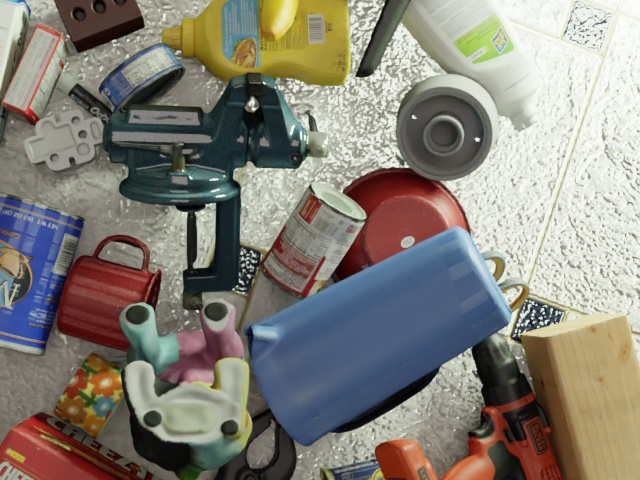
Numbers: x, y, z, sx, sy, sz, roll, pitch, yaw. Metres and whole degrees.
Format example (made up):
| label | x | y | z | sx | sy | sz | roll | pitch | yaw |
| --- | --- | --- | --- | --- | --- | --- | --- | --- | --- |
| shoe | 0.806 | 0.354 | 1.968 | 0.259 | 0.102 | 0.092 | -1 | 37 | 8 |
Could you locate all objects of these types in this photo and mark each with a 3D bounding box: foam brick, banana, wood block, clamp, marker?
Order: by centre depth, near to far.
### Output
| label | x | y | z | sx | sy | sz | roll | pitch | yaw |
| --- | --- | --- | --- | --- | --- | --- | --- | --- | --- |
| clamp | 0.085 | -0.269 | 1.068 | 0.210 | 0.036 | 0.164 | -23 | 96 | -4 |
| clamp | -0.067 | 0.254 | 1.086 | 0.120 | 0.039 | 0.171 | 36 | 82 | -12 |
| banana | -0.059 | -0.274 | 1.088 | 0.069 | 0.037 | 0.198 | -19 | 58 | -14 |
| foam brick | -0.224 | -0.232 | 1.089 | 0.078 | 0.051 | 0.053 | -24 | 90 | -8 |
| marker | -0.218 | -0.127 | 1.100 | 0.121 | 0.020 | 0.020 | 39 | 83 | -3 |
| wood block | 0.286 | 0.187 | 1.104 | 0.090 | 0.091 | 0.206 | -15 | 89 | -7 |

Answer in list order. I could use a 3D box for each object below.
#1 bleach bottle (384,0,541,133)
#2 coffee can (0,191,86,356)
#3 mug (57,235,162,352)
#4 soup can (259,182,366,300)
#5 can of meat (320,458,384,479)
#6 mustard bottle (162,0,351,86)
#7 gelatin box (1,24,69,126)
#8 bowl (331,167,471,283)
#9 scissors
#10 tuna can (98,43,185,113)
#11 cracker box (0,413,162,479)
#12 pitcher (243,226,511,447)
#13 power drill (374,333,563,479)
| label | x | y | z | sx | sy | sz | roll | pitch | yaw |
| --- | --- | --- | --- | --- | --- | --- | --- | --- | --- |
| bleach bottle | 0.146 | -0.220 | 1.126 | 0.102 | 0.068 | 0.251 | -35 | 94 | -4 |
| coffee can | -0.298 | 0.032 | 1.039 | 0.102 | 0.103 | 0.140 | 17 | 85 | -6 |
| mug | -0.206 | 0.052 | 1.055 | 0.081 | 0.093 | 0.117 | 16 | 96 | -1 |
| soup can | -0.007 | 0.001 | 1.074 | 0.068 | 0.068 | 0.102 | 31 | 107 | -4 |
| can of meat | 0.052 | 0.275 | 1.090 | 0.084 | 0.057 | 0.102 | -11 | 88 | -10 |
| mustard bottle | -0.066 | -0.208 | 1.101 | 0.191 | 0.058 | 0.096 | -1 | 77 | -7 |
| gelatin box | -0.284 | -0.164 | 1.067 | 0.030 | 0.073 | 0.089 | 22 | 84 | -5 |
| bowl | 0.086 | 0.001 | 1.110 | 0.162 | 0.055 | 0.162 | 0 | 87 | -6 |
| scissors | 0.125 | 0.076 | 1.110 | 0.201 | 0.016 | 0.096 | -23 | 123 | -8 |
| tuna can | -0.179 | -0.160 | 1.073 | 0.086 | 0.086 | 0.034 | -36 | 90 | -7 |
| cracker box | -0.216 | 0.231 | 0.981 | 0.164 | 0.214 | 0.072 | 32 | 82 | -4 |
| pitcher | 0.061 | 0.095 | 1.039 | 0.243 | 0.149 | 0.145 | -29 | 85 | 9 |
| power drill | 0.149 | 0.202 | 1.076 | 0.187 | 0.057 | 0.184 | -21 | 88 | -28 |
